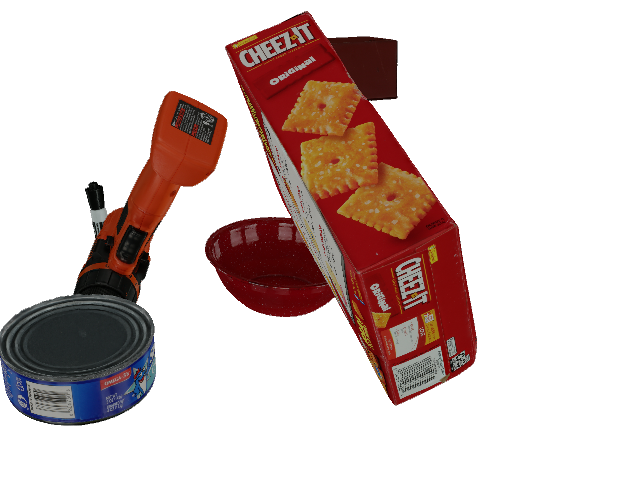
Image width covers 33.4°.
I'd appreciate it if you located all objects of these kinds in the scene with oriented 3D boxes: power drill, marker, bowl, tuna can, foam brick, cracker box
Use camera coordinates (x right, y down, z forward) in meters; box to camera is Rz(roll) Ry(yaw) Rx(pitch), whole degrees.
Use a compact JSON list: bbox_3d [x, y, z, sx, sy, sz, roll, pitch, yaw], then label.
[{"bbox_3d":[-0.145,-0.015,0.865,0.057,0.188,0.184,26,31,-16],"label":"power drill"},{"bbox_3d":[-0.234,-0.005,1.152,0.020,0.121,0.020,-6,21,2],"label":"marker"},{"bbox_3d":[-0.040,0.033,1.103,0.162,0.055,0.162,4,26,-2],"label":"bowl"},{"bbox_3d":[-0.135,0.066,0.600,0.086,0.034,0.086,0,28,0],"label":"tuna can"},{"bbox_3d":[0.021,-0.146,0.913,0.078,0.051,0.053,-8,17,-28],"label":"foam brick"},{"bbox_3d":[0.022,-0.023,0.707,0.072,0.214,0.164,-25,-37,-5],"label":"cracker box"}]
